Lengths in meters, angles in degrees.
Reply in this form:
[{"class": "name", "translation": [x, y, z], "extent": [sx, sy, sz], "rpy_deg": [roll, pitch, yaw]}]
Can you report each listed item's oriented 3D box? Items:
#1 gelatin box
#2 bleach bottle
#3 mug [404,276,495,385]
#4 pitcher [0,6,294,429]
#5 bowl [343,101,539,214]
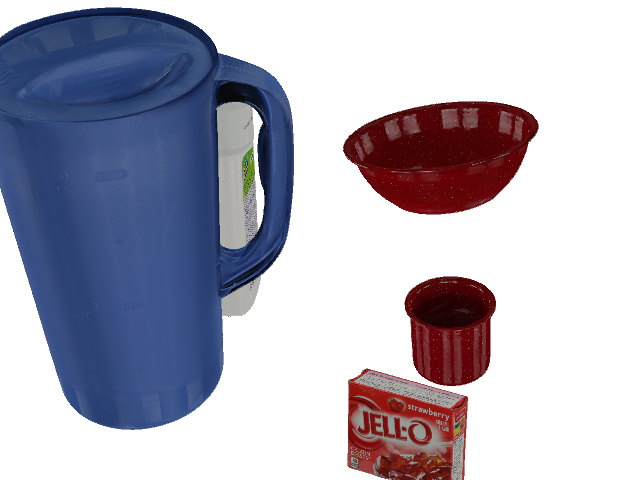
[{"class": "gelatin box", "translation": [0.063, 0.142, 0.788], "extent": [0.089, 0.073, 0.030], "rpy_deg": [12, 22, 31]}, {"class": "bleach bottle", "translation": [-0.091, -0.054, 1.027], "extent": [0.068, 0.251, 0.102], "rpy_deg": [4, 33, 2]}, {"class": "mug", "translation": [0.141, 0.090, 1.118], "extent": [0.093, 0.081, 0.117], "rpy_deg": [12, 37, 25]}, {"class": "pitcher", "translation": [-0.108, -0.006, 0.638], "extent": [0.149, 0.243, 0.144], "rpy_deg": [28, 46, 34]}, {"class": "bowl", "translation": [0.103, -0.065, 0.893], "extent": [0.162, 0.055, 0.162], "rpy_deg": [-9, 24, 4]}]
